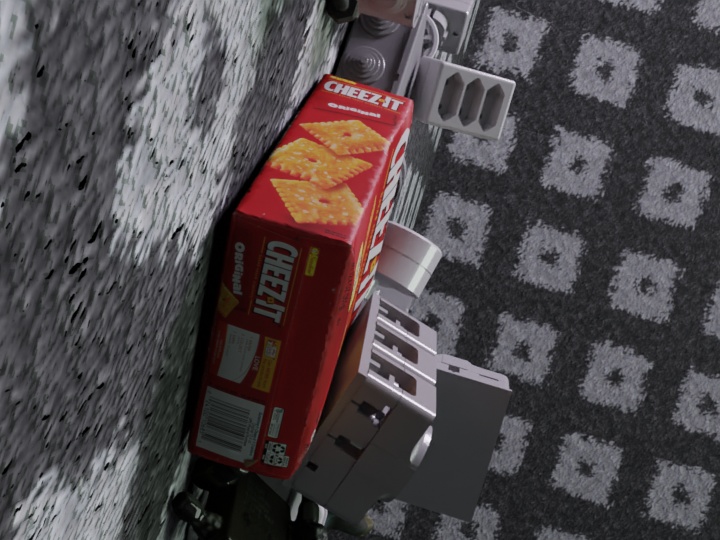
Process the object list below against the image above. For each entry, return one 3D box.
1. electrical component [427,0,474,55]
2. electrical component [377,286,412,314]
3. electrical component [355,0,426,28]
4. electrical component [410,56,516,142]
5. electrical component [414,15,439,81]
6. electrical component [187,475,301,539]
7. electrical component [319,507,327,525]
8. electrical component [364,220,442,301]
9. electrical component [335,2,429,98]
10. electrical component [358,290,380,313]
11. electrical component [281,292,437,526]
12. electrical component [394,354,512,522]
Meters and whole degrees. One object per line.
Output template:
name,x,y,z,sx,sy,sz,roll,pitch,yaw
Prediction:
electrical component,0.067,-0.234,1.030,0.076,0.066,0.047,-68,173,-50
electrical component,-0.006,0.062,1.061,0.061,0.089,0.150,56,50,-84
electrical component,0.020,-0.197,0.685,0.080,0.051,0.080,17,90,-86
electrical component,0.069,-0.135,0.831,0.077,0.066,0.047,40,-64,63
electrical component,0.037,-0.188,0.910,0.047,0.055,0.055,97,10,-84
electrical component,-0.081,0.179,0.748,0.096,0.062,0.061,-68,173,-49
electrical component,-0.079,0.232,0.869,0.057,0.078,0.113,70,37,-78
electrical component,0.000,0.000,0.828,0.138,0.052,0.073,19,-102,59
electrical component,0.012,-0.145,0.793,0.099,0.048,0.099,94,13,-71
electrical component,-0.017,0.021,0.948,0.078,0.063,0.121,-58,164,-74
electrical component,0.007,0.088,0.704,0.089,0.062,0.150,-56,-174,16
electrical component,0.012,0.109,0.832,0.060,0.186,0.105,-46,152,-80
